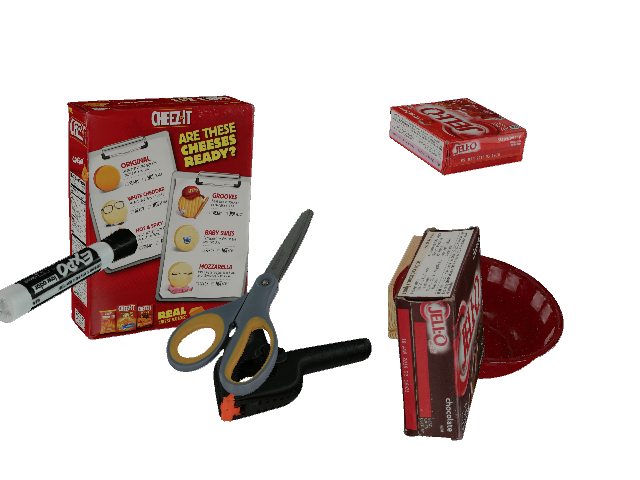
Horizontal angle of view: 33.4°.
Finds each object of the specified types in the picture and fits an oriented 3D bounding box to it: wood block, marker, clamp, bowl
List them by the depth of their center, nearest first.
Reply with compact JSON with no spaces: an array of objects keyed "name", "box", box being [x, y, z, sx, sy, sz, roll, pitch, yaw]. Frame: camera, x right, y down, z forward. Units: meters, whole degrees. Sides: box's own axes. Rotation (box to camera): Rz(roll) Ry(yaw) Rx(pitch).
[{"name":"marker","box":[-0.152,0.018,0.652,0.020,0.020,0.120,0,19,30]},{"name":"bowl","box":[0.144,0.080,1.009,0.162,0.055,0.162,6,34,-4]},{"name":"clamp","box":[-0.043,0.133,1.139,0.165,0.036,0.209,13,26,12]},{"name":"wood block","box":[0.167,0.071,1.630,0.091,0.090,0.206,4,22,14]}]

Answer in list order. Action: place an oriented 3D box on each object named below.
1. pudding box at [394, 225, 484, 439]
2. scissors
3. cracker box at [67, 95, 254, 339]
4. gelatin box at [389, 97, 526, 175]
[{"name":"pudding box","box":[0.074,0.052,0.639,0.039,0.090,0.113,1,22,14]},{"name":"scissors","box":[-0.064,0.043,0.863,0.096,0.016,0.201,0,43,9]},{"name":"cracker box","box":[-0.152,-0.025,1.009,0.163,0.214,0.072,-7,18,-29]},{"name":"gelatin box","box":[0.107,-0.084,0.841,0.073,0.030,0.089,-10,28,-23]}]
